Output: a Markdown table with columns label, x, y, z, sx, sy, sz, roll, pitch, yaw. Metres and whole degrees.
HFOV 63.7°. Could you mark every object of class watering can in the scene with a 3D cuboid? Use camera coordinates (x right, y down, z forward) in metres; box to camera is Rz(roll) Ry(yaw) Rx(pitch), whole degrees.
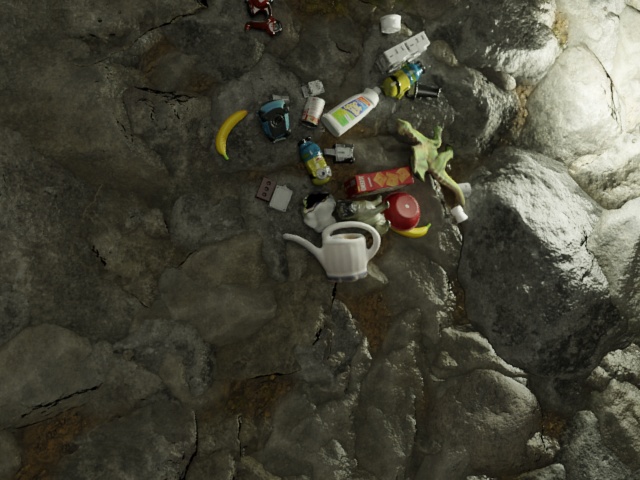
| label | x | y | z | sx | sy | sz | roll | pitch | yaw |
| --- | --- | --- | --- | --- | --- | --- | --- | --- | --- |
| watering can | 0.047 | 0.048 | 1.847 | 0.348 | 0.105 | 0.222 | -6 | 104 | -4 |

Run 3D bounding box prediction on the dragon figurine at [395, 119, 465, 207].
| label | x | y | z | sx | sy | sz | roll | pitch | yaw |
| --- | --- | --- | --- | --- | --- | --- | --- | --- | --- |
| dragon figurine | 0.399 | -0.277 | 1.901 | 0.246 | 0.120 | 0.410 | -28 | 89 | -43 |

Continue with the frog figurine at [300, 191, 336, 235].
| label | x | y | z | sx | sy | sz | roll | pitch | yaw |
| --- | --- | --- | --- | --- | --- | --- | --- | --- | --- |
| frog figurine | 0.006 | -0.095 | 1.882 | 0.139 | 0.124 | 0.156 | -48 | 133 | -19 |
